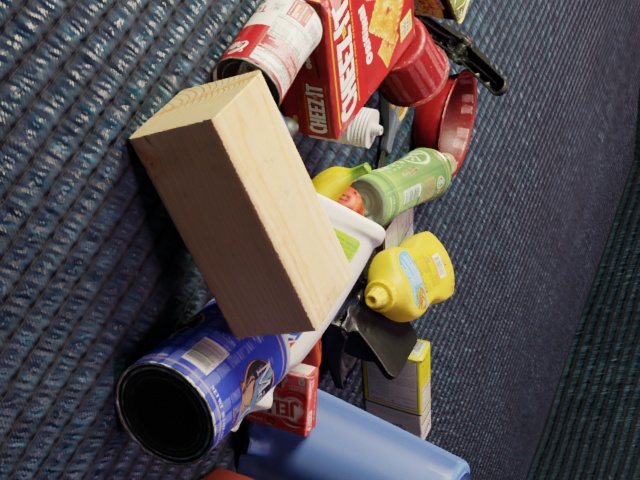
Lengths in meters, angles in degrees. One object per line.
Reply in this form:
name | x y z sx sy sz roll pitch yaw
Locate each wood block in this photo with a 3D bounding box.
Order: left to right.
wood block | -0.061 -0.026 0.908 0.090 0.091 0.206 -54 127 -47

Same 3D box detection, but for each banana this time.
banana | -0.015 -0.004 1.159 0.037 0.070 0.198 32 81 -31

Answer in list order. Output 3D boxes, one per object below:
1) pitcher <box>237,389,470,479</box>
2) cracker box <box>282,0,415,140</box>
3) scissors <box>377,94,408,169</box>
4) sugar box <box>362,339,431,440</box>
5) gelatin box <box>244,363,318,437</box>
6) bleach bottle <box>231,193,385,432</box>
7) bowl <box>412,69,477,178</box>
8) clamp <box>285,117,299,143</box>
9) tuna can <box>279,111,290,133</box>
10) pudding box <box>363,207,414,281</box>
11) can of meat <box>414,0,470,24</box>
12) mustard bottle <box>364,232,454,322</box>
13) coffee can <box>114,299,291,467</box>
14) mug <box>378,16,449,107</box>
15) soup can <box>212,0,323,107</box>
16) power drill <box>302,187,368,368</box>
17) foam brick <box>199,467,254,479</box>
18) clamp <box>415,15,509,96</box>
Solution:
pitcher | 0.043 0.252 1.203 0.149 0.243 0.145 -54 152 -34
cracker box | 0.030 -0.233 1.128 0.213 0.072 0.164 -56 149 -40
scissors | 0.083 -0.137 1.383 0.096 0.016 0.201 45 61 -63
sugar box | 0.112 0.212 1.546 0.048 0.093 0.176 -54 150 -42
gelatin box | -0.047 0.163 1.142 0.030 0.089 0.073 -37 135 -57
bleach bottle | -0.033 0.080 1.086 0.251 0.102 0.068 -63 179 -7
bowl | 0.174 -0.169 1.531 0.162 0.055 0.162 13 90 -68
clamp | -0.058 -0.028 1.077 0.171 0.039 0.120 -62 158 -16
tuna can | -0.070 -0.091 0.950 0.033 0.086 0.086 -54 149 -46
pudding box | 0.093 -0.007 1.450 0.113 0.039 0.090 -53 146 -48
can of meat | 0.132 -0.314 1.311 0.102 0.084 0.057 44 62 -65
mustard bottle | 0.108 0.054 1.375 0.191 0.058 0.096 -24 94 -58
coffee can | -0.103 0.124 0.967 0.140 0.103 0.103 -40 138 -55
mug | 0.098 -0.229 1.289 0.081 0.093 0.117 43 32 -59
soup can | -0.046 -0.172 0.984 0.068 0.069 0.102 77 33 -47
power drill | 0.006 0.053 1.252 0.184 0.057 0.187 77 32 -56
foam brick | -0.104 0.290 1.125 0.052 0.051 0.078 -24 124 -62
clamp | 0.198 -0.254 1.456 0.036 0.164 0.209 -49 173 16
